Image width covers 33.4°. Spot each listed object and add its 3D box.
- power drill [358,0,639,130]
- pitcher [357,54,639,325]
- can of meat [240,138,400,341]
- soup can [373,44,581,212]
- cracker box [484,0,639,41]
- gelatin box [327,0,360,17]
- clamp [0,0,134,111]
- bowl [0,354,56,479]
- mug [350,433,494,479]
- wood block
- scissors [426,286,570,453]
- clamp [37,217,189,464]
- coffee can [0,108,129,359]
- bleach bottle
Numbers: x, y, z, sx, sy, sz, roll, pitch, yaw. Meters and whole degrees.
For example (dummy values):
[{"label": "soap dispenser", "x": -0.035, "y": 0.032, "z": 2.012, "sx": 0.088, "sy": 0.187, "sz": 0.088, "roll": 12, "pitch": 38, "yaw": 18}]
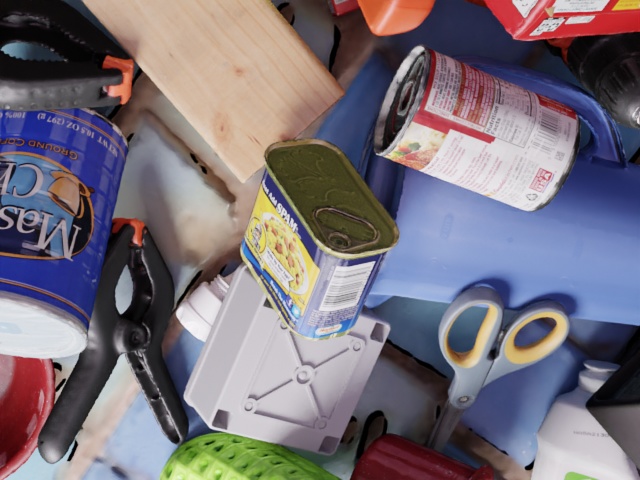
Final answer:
[{"label": "power drill", "x": 0.117, "y": -0.144, "z": 0.667, "sx": 0.187, "sy": 0.184, "sz": 0.057, "roll": 11, "pitch": 128, "yaw": -23}, {"label": "pitcher", "x": 0.148, "y": -0.019, "z": 0.728, "sx": 0.242, "sy": 0.149, "sz": 0.145, "roll": 10, "pitch": 69, "yaw": -11}, {"label": "can of meat", "x": -0.004, "y": 0.001, "z": 0.670, "sx": 0.057, "sy": 0.102, "sz": 0.084, "roll": -10, "pitch": 139, "yaw": -31}, {"label": "soup can", "x": 0.091, "y": -0.064, "z": 0.622, "sx": 0.102, "sy": 0.068, "sz": 0.068, "roll": 20, "pitch": 97, "yaw": -13}, {"label": "cracker box", "x": 0.128, "y": -0.217, "z": 0.637, "sx": 0.163, "sy": 0.072, "sz": 0.214, "roll": -12, "pitch": 60, "yaw": -36}, {"label": "gelatin box", "x": 0.029, "y": -0.208, "z": 0.733, "sx": 0.073, "sy": 0.030, "sz": 0.089, "roll": -21, "pitch": 102, "yaw": -1}, {"label": "clamp", "x": -0.216, "y": -0.135, "z": 0.663, "sx": 0.210, "sy": 0.164, "sz": 0.036, "roll": 12, "pitch": 139, "yaw": -5}, {"label": "bowl", "x": -0.262, "y": 0.094, "z": 0.741, "sx": 0.162, "sy": 0.055, "sz": 0.162, "roll": -1, "pitch": 100, "yaw": -6}, {"label": "mug", "x": 0.071, "y": 0.196, "z": 0.775, "sx": 0.082, "sy": 0.117, "sz": 0.093, "roll": 19, "pitch": 66, "yaw": 27}, {"label": "wood block", "x": -0.086, "y": -0.147, "z": 0.700, "sx": 0.090, "sy": 0.091, "sz": 0.206, "roll": -41, "pitch": 101, "yaw": 1}, {"label": "scissors", "x": 0.119, "y": 0.101, "z": 0.747, "sx": 0.096, "sy": 0.016, "sz": 0.202, "roll": -6, "pitch": 137, "yaw": -2}, {"label": "clamp", "x": -0.131, "y": 0.073, "z": 0.750, "sx": 0.120, "sy": 0.039, "sz": 0.171, "roll": 15, "pitch": 86, "yaw": -51}, {"label": "coffee can", "x": -0.185, "y": -0.008, "z": 0.677, "sx": 0.102, "sy": 0.103, "sz": 0.140, "roll": 11, "pitch": 65, "yaw": -8}, {"label": "bleach bottle", "x": 0.207, "y": 0.217, "z": 0.810, "sx": 0.102, "sy": 0.068, "sz": 0.251, "roll": 4, "pitch": 97, "yaw": -7}]
